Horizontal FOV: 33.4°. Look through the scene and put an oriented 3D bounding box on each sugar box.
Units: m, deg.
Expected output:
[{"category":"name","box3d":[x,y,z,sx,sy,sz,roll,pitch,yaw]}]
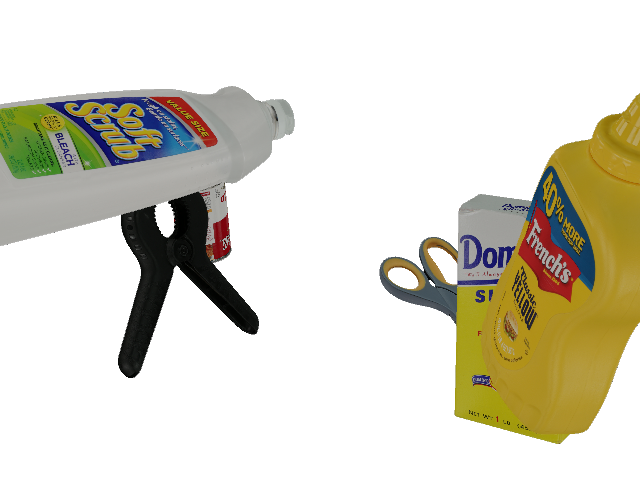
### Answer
[{"category":"sugar box","box3d":[0.151,0.058,0.812,0.093,0.176,0.048,10,23,33]}]

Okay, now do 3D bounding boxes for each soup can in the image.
[{"category":"soup can","box3d":[-0.146,-0.031,1.290,0.068,0.102,0.068,-2,27,1]}]

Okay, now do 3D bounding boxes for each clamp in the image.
[{"category":"clamp","box3d":[-0.132,0.014,1.017,0.036,0.210,0.164,-7,0,44]}]

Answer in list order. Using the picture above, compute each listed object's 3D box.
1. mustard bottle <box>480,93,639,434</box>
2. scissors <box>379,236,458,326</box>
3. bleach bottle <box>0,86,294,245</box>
[{"category":"mustard bottle","box3d":[0.137,0.007,0.550,0.058,0.192,0.096,2,42,-13]},{"category":"scissors","box3d":[0.116,0.072,1.013,0.096,0.016,0.202,-6,45,-8]},{"category":"bleach bottle","box3d":[-0.137,-0.071,0.774,0.250,0.103,0.068,-17,-30,-27]}]
